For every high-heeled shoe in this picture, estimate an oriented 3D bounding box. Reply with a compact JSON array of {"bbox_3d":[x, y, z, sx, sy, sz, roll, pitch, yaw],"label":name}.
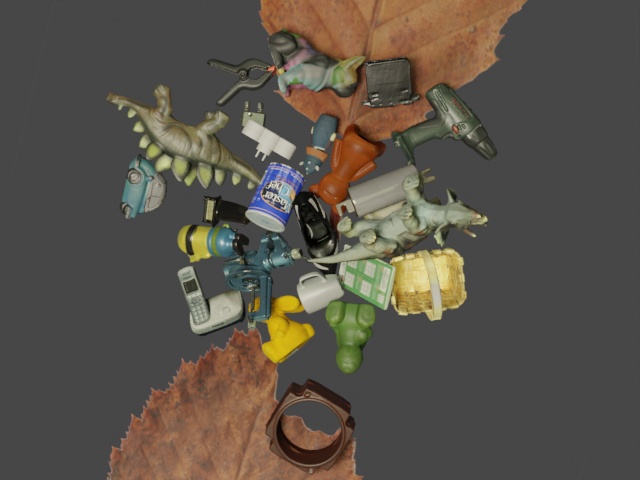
[{"bbox_3d":[-0.003,-0.004,1.315,0.086,0.145,0.248,-21,101,3],"label":"high-heeled shoe"}]

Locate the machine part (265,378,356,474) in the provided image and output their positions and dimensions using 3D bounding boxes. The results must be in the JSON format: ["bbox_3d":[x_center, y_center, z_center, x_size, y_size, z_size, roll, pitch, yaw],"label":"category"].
[{"bbox_3d":[-0.025,0.484,1.397,0.201,0.087,0.201,31,96,1],"label":"machine part"}]

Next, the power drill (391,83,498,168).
[{"bbox_3d":[0.295,-0.250,1.317,0.207,0.086,0.232,-31,91,9],"label":"power drill"}]

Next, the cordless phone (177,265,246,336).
[{"bbox_3d":[-0.280,0.141,1.385,0.147,0.089,0.184,-21,89,5],"label":"cordless phone"}]

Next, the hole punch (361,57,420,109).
[{"bbox_3d":[0.167,-0.388,1.318,0.142,0.092,0.115,-6,118,3],"label":"hole punch"}]

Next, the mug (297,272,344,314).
[{"bbox_3d":[0.001,0.120,1.358,0.107,0.081,0.109,-21,119,6],"label":"mug"}]

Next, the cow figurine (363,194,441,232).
[{"bbox_3d":[0.209,-0.058,1.337,0.195,0.085,0.127,-21,88,3],"label":"cow figurine"}]

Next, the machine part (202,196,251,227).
[{"bbox_3d":[-0.238,-0.069,1.375,0.139,0.039,0.084,8,97,17],"label":"machine part"}]

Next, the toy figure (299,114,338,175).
[{"bbox_3d":[0.000,-0.236,1.345,0.058,0.064,0.154,12,103,-36],"label":"toy figure"}]

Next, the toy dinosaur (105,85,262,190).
[{"bbox_3d":[-0.305,-0.232,1.326,0.471,0.105,0.198,24,87,-13],"label":"toy dinosaur"}]

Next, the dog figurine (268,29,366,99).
[{"bbox_3d":[-0.002,-0.431,1.307,0.219,0.108,0.191,-13,92,0],"label":"dog figurine"}]

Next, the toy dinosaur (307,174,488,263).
[{"bbox_3d":[0.180,-0.017,1.242,0.405,0.131,0.192,-27,137,28],"label":"toy dinosaur"}]

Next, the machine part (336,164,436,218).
[{"bbox_3d":[0.153,-0.117,1.271,0.243,0.079,0.079,-21,94,2],"label":"machine part"}]

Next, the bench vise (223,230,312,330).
[{"bbox_3d":[-0.141,0.103,1.330,0.224,0.128,0.241,-7,59,11],"label":"bench vise"}]

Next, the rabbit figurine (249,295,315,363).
[{"bbox_3d":[-0.107,0.206,1.367,0.162,0.122,0.173,-45,72,5],"label":"rabbit figurine"}]

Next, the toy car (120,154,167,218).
[{"bbox_3d":[-0.442,-0.129,1.360,0.103,0.109,0.161,13,105,-15],"label":"toy car"}]

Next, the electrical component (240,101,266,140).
[{"bbox_3d":[-0.171,-0.304,1.367,0.063,0.021,0.094,7,96,3],"label":"electrical component"}]

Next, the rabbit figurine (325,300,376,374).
[{"bbox_3d":[0.069,0.244,1.337,0.121,0.159,0.170,6,77,4],"label":"rabbit figurine"}]

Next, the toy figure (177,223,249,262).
[{"bbox_3d":[-0.272,0.001,1.352,0.180,0.082,0.089,0,118,25],"label":"toy figure"}]

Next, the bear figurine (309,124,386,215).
[{"bbox_3d":[0.066,-0.172,1.334,0.120,0.132,0.195,30,114,1],"label":"bear figurine"}]
